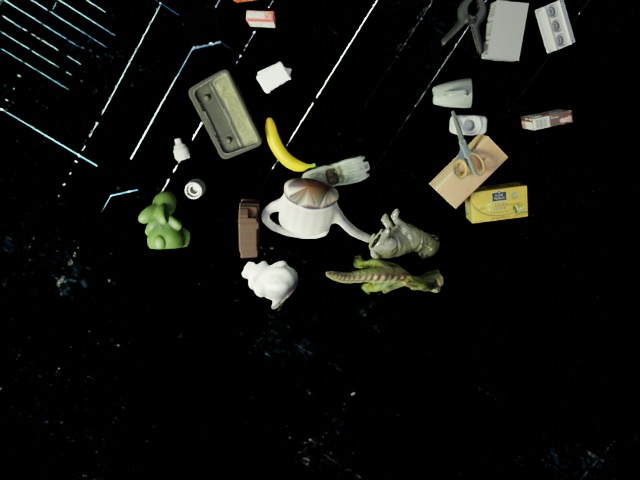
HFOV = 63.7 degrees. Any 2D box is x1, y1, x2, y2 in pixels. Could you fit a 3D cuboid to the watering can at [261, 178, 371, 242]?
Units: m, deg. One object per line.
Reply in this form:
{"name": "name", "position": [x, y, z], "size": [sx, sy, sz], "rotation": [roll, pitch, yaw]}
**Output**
{"name": "watering can", "position": [0.005, -0.076, 1.504], "size": [0.347, 0.106, 0.219], "rotation": [6, 142, -7]}

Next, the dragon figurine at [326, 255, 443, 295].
{"name": "dragon figurine", "position": [0.225, 0.111, 1.479], "size": [0.243, 0.411, 0.122], "rotation": [3, 92, 38]}

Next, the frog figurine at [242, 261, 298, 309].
{"name": "frog figurine", "position": [-0.150, 0.113, 1.565], "size": [0.159, 0.121, 0.139], "rotation": [44, 67, -2]}
